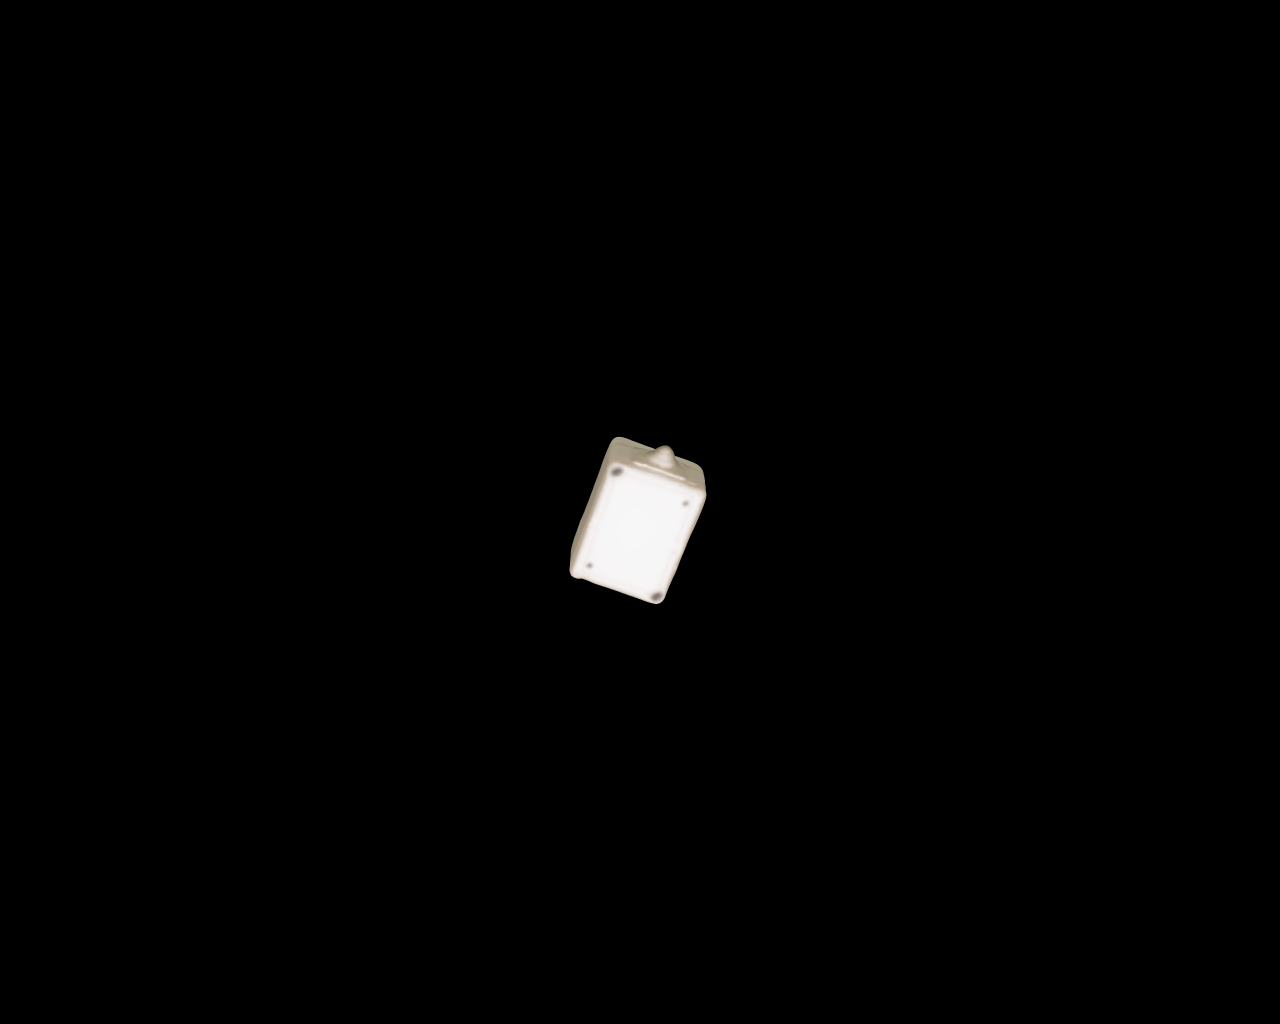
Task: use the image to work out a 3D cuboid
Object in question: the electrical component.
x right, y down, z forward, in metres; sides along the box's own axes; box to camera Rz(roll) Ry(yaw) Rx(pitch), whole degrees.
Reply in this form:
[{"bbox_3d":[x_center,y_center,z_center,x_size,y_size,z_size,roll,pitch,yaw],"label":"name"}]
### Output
[{"bbox_3d":[0.001,-0.003,0.650,0.062,0.096,0.061,19,20,-7],"label":"electrical component"}]
